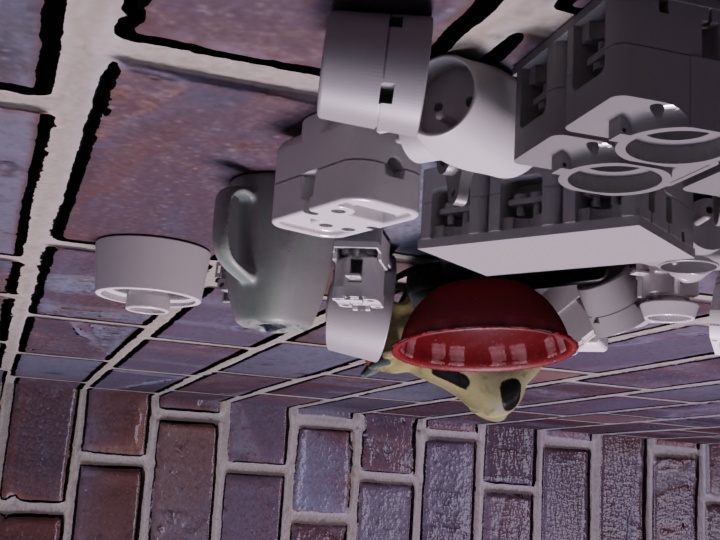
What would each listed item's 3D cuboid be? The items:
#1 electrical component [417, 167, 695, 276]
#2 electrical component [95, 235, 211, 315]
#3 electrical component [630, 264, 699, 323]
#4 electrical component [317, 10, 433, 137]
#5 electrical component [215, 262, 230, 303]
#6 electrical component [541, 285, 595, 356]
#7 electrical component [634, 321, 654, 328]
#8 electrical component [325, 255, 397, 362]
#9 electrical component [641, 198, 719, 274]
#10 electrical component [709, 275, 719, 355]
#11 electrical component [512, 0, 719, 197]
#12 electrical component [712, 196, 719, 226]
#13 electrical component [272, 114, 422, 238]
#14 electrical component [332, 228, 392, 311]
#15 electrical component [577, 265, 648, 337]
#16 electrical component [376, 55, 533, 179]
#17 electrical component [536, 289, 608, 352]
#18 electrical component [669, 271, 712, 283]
[{"bbox_3d":[0.124,-0.040,0.682,0.150,0.061,0.089,-6,165,37],"label":"electrical component"},{"bbox_3d":[-0.198,0.009,1.013,0.108,0.060,0.108,4,168,1],"label":"electrical component"},{"bbox_3d":[0.263,0.015,0.916,0.066,0.055,0.048,6,168,-11],"label":"electrical component"},{"bbox_3d":[0.007,-0.092,0.496,0.047,0.055,0.055,8,168,-1],"label":"electrical component"},{"bbox_3d":[-0.101,0.007,1.022,0.081,0.042,0.064,-3,163,26],"label":"electrical component"},{"bbox_3d":[0.198,0.042,1.012,0.081,0.063,0.042,-40,162,4],"label":"electrical component"},{"bbox_3d":[0.264,0.031,1.022,0.066,0.048,0.055,-2,174,26],"label":"electrical component"},{"bbox_3d":[0.003,0.033,0.983,0.064,0.099,0.099,8,169,8],"label":"electrical component"},{"bbox_3d":[0.237,-0.027,0.754,0.077,0.044,0.079,4,168,-5],"label":"electrical component"},{"bbox_3d":[0.348,0.042,0.966,0.051,0.080,0.080,3,169,30],"label":"electrical component"},{"bbox_3d":[0.180,-0.072,0.519,0.186,0.060,0.105,7,168,-16],"label":"electrical component"},{"bbox_3d":[0.254,-0.051,0.636,0.077,0.044,0.079,1,168,11],"label":"electrical component"},{"bbox_3d":[-0.008,-0.058,0.643,0.054,0.059,0.095,12,166,-35],"label":"electrical component"},{"bbox_3d":[0.000,0.000,0.906,0.042,0.063,0.081,2,169,11],"label":"electrical component"},{"bbox_3d":[0.224,0.026,0.953,0.055,0.047,0.055,-26,-170,5],"label":"electrical component"},{"bbox_3d":[0.047,-0.078,0.574,0.079,0.043,0.077,-5,165,35],"label":"electrical component"},{"bbox_3d":[0.196,0.047,1.072,0.096,0.061,0.061,-1,167,21],"label":"electrical component"},{"bbox_3d":[0.265,-0.012,0.843,0.035,0.035,0.061,4,165,-3],"label":"electrical component"}]
